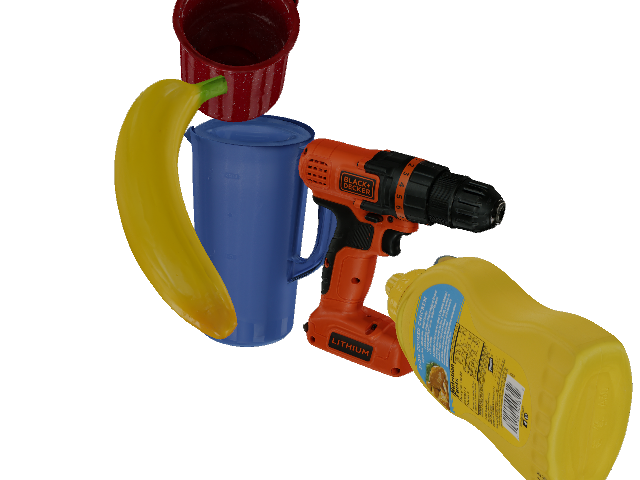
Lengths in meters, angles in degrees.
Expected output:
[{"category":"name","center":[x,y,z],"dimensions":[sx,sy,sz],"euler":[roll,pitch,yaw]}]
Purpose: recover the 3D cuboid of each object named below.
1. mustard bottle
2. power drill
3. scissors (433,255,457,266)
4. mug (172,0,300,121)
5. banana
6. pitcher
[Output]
[{"category":"mustard bottle","center":[0.096,0.063,0.630],"dimensions":[0.058,0.096,0.192],"euler":[-13,27,-26]},{"category":"power drill","center":[0.060,0.017,0.904],"dimensions":[0.185,0.188,0.057],"euler":[19,24,30]},{"category":"scissors","center":[0.136,0.058,1.295],"dimensions":[0.201,0.016,0.096],"euler":[-8,39,-38]},{"category":"mug","center":[-0.058,-0.152,0.819],"dimensions":[0.093,0.117,0.081],"euler":[35,-25,10]},{"category":"banana","center":[-0.086,-0.031,0.626],"dimensions":[0.069,0.198,0.037],"euler":[-2,-35,-4]},{"category":"pitcher","center":[-0.069,-0.009,1.165],"dimensions":[0.144,0.243,0.149],"euler":[-4,22,-18]}]
